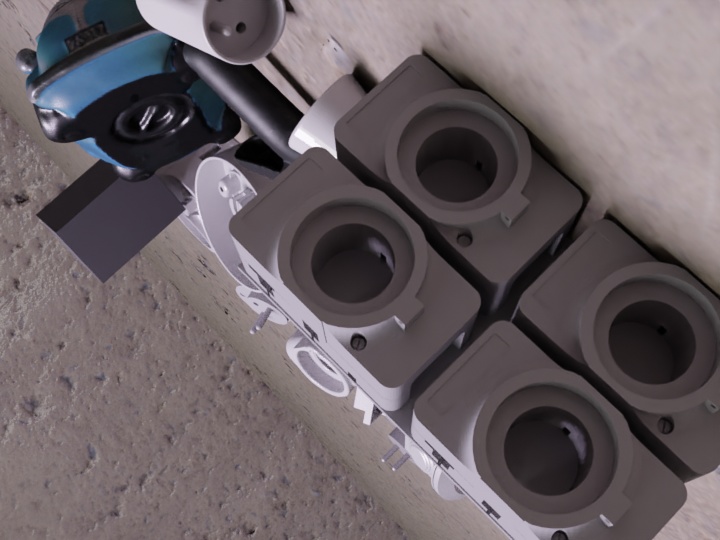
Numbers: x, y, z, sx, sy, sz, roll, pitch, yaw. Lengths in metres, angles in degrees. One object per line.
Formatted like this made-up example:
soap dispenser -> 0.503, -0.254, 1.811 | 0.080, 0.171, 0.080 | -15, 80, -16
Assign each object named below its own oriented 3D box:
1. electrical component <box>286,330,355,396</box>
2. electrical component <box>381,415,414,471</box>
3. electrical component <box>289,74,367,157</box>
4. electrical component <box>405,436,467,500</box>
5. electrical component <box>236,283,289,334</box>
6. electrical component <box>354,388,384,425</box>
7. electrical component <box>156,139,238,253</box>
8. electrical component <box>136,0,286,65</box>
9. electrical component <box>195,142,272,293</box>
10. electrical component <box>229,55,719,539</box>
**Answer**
electrical component -> -0.014, 0.061, 0.858 | 0.053, 0.059, 0.095 | 50, 153, -15
electrical component -> 0.050, 0.144, 0.938 | 0.052, 0.074, 0.138 | 53, 167, -30
electrical component -> 0.005, -0.054, 0.500 | 0.065, 0.044, 0.044 | 41, 169, 2
electrical component -> 0.073, 0.114, 0.739 | 0.051, 0.080, 0.080 | 45, 170, 36
electrical component -> -0.063, 0.018, 0.836 | 0.052, 0.073, 0.138 | 34, 159, -10
electrical component -> 0.036, 0.083, 0.785 | 0.064, 0.042, 0.081 | 16, -159, 21
electrical component -> -0.155, -0.094, 0.893 | 0.186, 0.060, 0.105 | 39, 167, 33
electrical component -> -0.081, -0.140, 0.505 | 0.077, 0.043, 0.079 | 33, 163, 49
electrical component -> -0.070, -0.040, 0.742 | 0.099, 0.064, 0.099 | 49, 161, 23
electrical component -> 0.051, 0.018, 0.409 | 0.186, 0.105, 0.060 | 44, 168, 13
